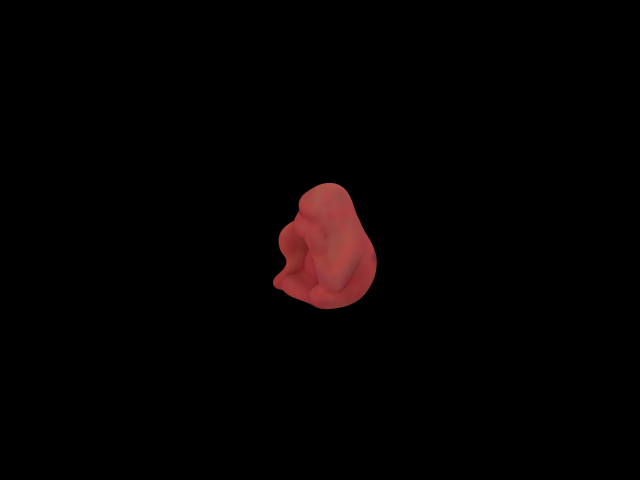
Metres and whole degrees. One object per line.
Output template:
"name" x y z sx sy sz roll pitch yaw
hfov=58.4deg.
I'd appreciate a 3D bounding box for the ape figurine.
"ape figurine" 0.004 0.001 0.400 0.076 0.092 0.077 -5 35 -7
